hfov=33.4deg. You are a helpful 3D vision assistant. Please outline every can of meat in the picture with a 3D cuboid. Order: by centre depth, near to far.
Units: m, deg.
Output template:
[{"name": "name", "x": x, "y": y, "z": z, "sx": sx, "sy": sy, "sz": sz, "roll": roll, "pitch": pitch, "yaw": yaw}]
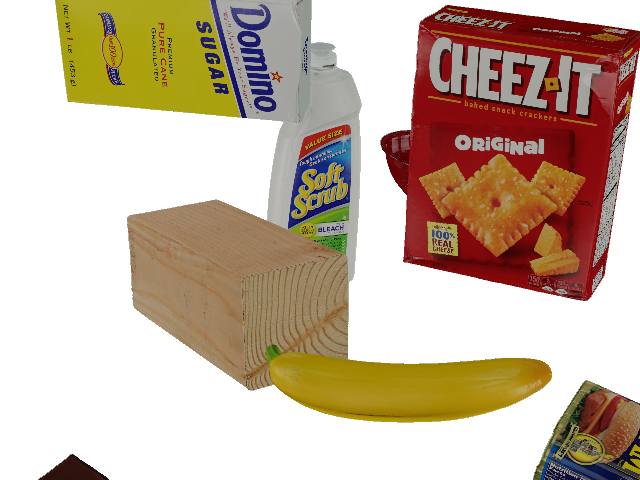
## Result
[{"name": "can of meat", "x": 0.216, "y": 0.159, "z": 0.791, "sx": 0.084, "sy": 0.057, "sz": 0.101, "roll": 24, "pitch": 40, "yaw": 24}]

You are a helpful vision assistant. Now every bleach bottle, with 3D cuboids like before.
[{"name": "bleach bottle", "x": -0.010, "y": -0.075, "z": 1.090, "sx": 0.102, "sy": 0.251, "sz": 0.068, "roll": -5, "pitch": 27, "yaw": -12}]

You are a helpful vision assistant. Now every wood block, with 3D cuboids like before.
[{"name": "wood block", "x": -0.071, "y": 0.036, "z": 0.857, "sx": 0.090, "sy": 0.090, "sz": 0.206, "roll": -11, "pitch": 19, "yaw": -31}]

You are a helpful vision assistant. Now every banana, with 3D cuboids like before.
[{"name": "banana", "x": 0.048, "y": 0.090, "z": 0.694, "sx": 0.198, "sy": 0.037, "sz": 0.069, "roll": 4, "pitch": 32, "yaw": 16}]

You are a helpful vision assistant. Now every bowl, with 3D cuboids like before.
[{"name": "bowl", "x": 0.146, "y": -0.081, "z": 1.276, "sx": 0.162, "sy": 0.055, "sz": 0.162, "roll": 8, "pitch": 24, "yaw": -4}]

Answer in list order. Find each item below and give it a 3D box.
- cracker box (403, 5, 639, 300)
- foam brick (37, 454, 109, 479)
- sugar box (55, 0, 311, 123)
[{"name": "cracker box", "x": 0.158, "y": -0.070, "z": 0.868, "sx": 0.164, "sy": 0.214, "sz": 0.072, "roll": 13, "pitch": 28, "yaw": 23}, {"name": "foam brick", "x": -0.096, "y": 0.141, "z": 0.454, "sx": 0.078, "sy": 0.051, "sz": 0.052, "roll": 25, "pitch": 45, "yaw": 32}, {"name": "sugar box", "x": -0.096, "y": -0.139, "z": 0.762, "sx": 0.176, "sy": 0.093, "sz": 0.048, "roll": 7, "pitch": 34, "yaw": 10}]
